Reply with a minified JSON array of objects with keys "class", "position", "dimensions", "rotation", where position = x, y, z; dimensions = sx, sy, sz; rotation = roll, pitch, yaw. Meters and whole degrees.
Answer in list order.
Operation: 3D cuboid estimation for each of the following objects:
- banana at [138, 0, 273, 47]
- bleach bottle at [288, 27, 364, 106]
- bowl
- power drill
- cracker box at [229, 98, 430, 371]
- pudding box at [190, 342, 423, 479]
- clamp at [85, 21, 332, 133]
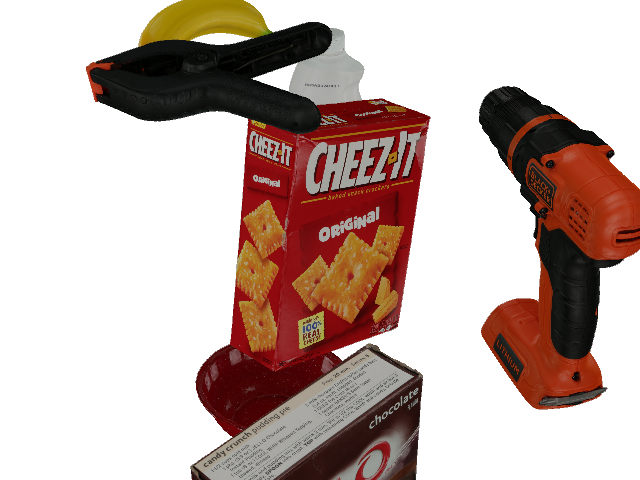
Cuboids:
[{"class":"banana","position":[-0.113,-0.205,1.026],"dimensions":[0.070,0.037,0.197],"rotation":[44,38,19]},{"class":"bleach bottle","position":[0.019,-0.098,1.121],"dimensions":[0.102,0.251,0.068],"rotation":[0,30,1]},{"class":"bowl","position":[-0.047,0.166,1.101],"dimensions":[0.162,0.055,0.162],"rotation":[2,31,-1]},{"class":"power drill","position":[0.151,0.005,0.728],"dimensions":[0.057,0.188,0.184],"rotation":[-10,34,-12]},{"class":"cracker box","position":[0.009,-0.009,0.942],"dimensions":[0.163,0.214,0.072],"rotation":[-13,29,-42]},{"class":"pudding box","position":[-0.004,0.112,0.483],"dimensions":[0.039,0.090,0.113],"rotation":[30,46,33]},{"class":"clamp","position":[-0.071,-0.117,0.737],"dimensions":[0.171,0.039,0.120],"rotation":[7,35,12]}]
